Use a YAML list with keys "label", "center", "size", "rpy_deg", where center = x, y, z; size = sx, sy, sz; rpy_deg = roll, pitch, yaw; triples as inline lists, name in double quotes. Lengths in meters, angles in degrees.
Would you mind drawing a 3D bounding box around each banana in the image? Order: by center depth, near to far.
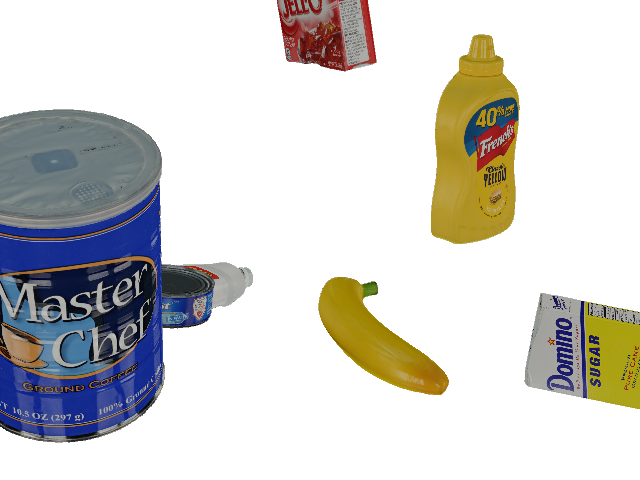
- label: "banana"
  center: [0.039, 0.068, 0.853]
  size: [0.069, 0.037, 0.198]
  rpy_deg: [-5, 23, -12]

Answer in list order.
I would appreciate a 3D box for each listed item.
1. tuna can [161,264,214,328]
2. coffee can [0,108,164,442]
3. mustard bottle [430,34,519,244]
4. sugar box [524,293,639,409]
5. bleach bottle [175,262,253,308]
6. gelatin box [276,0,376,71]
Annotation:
- label: "tuna can"
  center: [-0.142, 0.051, 0.983]
  size: [0.086, 0.034, 0.086]
  rpy_deg: [6, 16, -2]
- label: "coffee can"
  center: [-0.132, 0.018, 0.551]
  size: [0.103, 0.140, 0.103]
  rpy_deg: [3, 34, -2]
- label: "mustard bottle"
  center: [0.149, -0.098, 1.012]
  size: [0.096, 0.192, 0.058]
  rpy_deg: [-18, 28, -37]
- label: "sugar box"
  center: [0.299, 0.116, 1.067]
  size: [0.176, 0.093, 0.048]
  rpy_deg: [9, 22, 8]
- label: "bleach bottle"
  center: [-0.200, 0.067, 1.453]
  size: [0.250, 0.068, 0.103]
  rpy_deg: [-11, 26, -44]
- label: "gelatin box"
  center: [0.000, -0.161, 0.750]
  size: [0.030, 0.073, 0.089]
  rpy_deg: [-19, 22, -25]
